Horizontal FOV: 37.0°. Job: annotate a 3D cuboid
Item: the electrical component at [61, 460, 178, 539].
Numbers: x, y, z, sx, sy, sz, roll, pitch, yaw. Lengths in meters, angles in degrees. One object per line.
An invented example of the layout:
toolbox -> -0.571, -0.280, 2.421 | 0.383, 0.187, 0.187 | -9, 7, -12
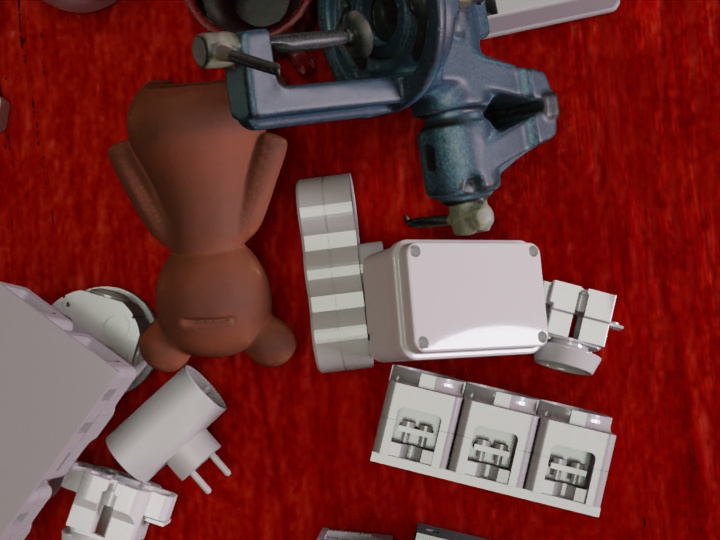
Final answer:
electrical component -> -0.176, 0.174, 0.758 | 0.078, 0.058, 0.057 | 18, 85, 4

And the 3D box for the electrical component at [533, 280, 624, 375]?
electrical component -> 0.148, 0.042, 0.752 | 0.066, 0.048, 0.055 | 14, 80, 4

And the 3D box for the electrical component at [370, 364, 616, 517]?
electrical component -> 0.088, 0.112, 0.729 | 0.150, 0.089, 0.061 | 13, 88, 4

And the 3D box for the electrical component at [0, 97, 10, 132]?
electrical component -> -0.304, -0.122, 0.781 | 0.078, 0.057, 0.058 | 8, 88, 4

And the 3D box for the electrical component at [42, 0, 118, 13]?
electrical component -> -0.208, -0.236, 0.777 | 0.099, 0.064, 0.099 | 0, 87, 3

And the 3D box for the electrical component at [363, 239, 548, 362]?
electrical component -> 0.065, 0.021, 0.725 | 0.113, 0.057, 0.078 | -1, 81, -28

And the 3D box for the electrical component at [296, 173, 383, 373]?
electrical component -> 0.000, 0.000, 0.758 | 0.074, 0.052, 0.138 | -7, 86, 3

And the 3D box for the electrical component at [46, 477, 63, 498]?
electrical component -> -0.240, 0.147, 0.764 | 0.045, 0.055, 0.045 | 0, 87, 3

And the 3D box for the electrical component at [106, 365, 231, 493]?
electrical component -> -0.126, 0.122, 0.764 | 0.077, 0.043, 0.079 | -42, 86, 1

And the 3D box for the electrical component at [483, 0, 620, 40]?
electrical component -> 0.123, -0.230, 0.761 | 0.109, 0.056, 0.108 | -11, 86, 3

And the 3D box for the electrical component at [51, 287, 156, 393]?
electrical component -> -0.187, 0.051, 0.767 | 0.080, 0.051, 0.080 | 0, 87, 3

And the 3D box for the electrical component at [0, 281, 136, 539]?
electrical component -> -0.246, 0.112, 0.707 | 0.105, 0.060, 0.186 | 35, 88, 7

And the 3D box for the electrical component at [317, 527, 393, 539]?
electrical component -> -0.008, 0.278, 0.718 | 0.060, 0.105, 0.186 | 5, 87, 3
